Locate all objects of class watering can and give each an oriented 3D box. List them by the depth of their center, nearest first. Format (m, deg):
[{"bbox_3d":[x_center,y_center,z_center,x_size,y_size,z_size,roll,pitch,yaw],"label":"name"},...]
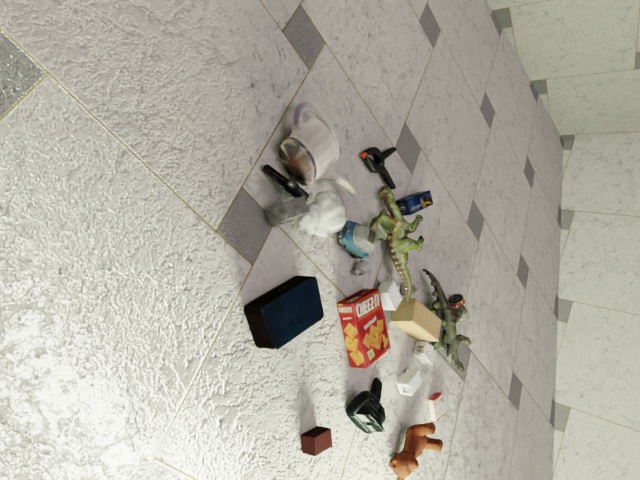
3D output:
[{"bbox_3d":[-0.001,-0.237,1.543,0.229,0.103,0.342,-48,120,-41],"label":"watering can"}]

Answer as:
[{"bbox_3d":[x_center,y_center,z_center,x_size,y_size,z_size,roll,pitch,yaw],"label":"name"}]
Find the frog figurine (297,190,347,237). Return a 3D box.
[{"bbox_3d":[0.005,-0.076,1.519,0.160,0.123,0.136,-10,112,-62],"label":"frog figurine"}]

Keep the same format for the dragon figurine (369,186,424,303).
[{"bbox_3d":[0.252,0.001,1.827,0.241,0.121,0.417,19,65,-35],"label":"dragon figurine"}]
